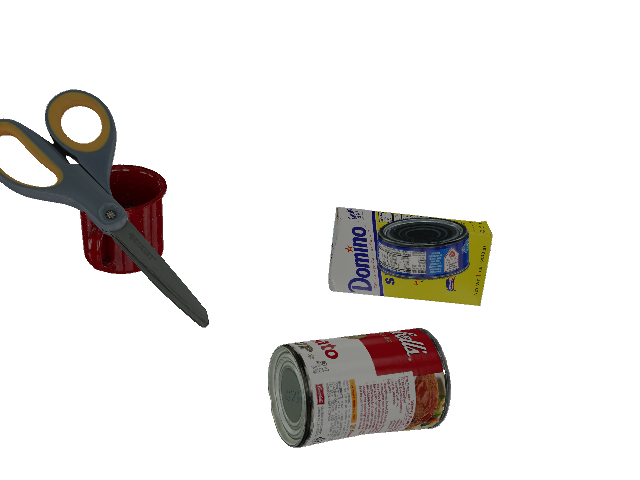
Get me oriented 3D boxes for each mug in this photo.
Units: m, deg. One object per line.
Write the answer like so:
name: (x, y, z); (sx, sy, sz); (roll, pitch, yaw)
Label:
mug: (-0.204, -0.013, 1.075); (0.093, 0.081, 0.117); (8, 33, 8)

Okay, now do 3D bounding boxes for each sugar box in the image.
sugar box: (0.100, 0.019, 1.215); (0.176, 0.093, 0.048); (4, 22, -3)

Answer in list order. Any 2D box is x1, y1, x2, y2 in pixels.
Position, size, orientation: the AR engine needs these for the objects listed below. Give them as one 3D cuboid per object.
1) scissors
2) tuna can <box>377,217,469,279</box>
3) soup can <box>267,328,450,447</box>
scissors: (-0.129, -0.031, 0.690); (0.202, 0.096, 0.016); (31, -27, 12)
tuna can: (0.095, 0.006, 0.985); (0.086, 0.034, 0.086); (-2, 18, 1)
soup can: (0.024, 0.096, 0.698); (0.102, 0.068, 0.069); (-4, 2, -24)
